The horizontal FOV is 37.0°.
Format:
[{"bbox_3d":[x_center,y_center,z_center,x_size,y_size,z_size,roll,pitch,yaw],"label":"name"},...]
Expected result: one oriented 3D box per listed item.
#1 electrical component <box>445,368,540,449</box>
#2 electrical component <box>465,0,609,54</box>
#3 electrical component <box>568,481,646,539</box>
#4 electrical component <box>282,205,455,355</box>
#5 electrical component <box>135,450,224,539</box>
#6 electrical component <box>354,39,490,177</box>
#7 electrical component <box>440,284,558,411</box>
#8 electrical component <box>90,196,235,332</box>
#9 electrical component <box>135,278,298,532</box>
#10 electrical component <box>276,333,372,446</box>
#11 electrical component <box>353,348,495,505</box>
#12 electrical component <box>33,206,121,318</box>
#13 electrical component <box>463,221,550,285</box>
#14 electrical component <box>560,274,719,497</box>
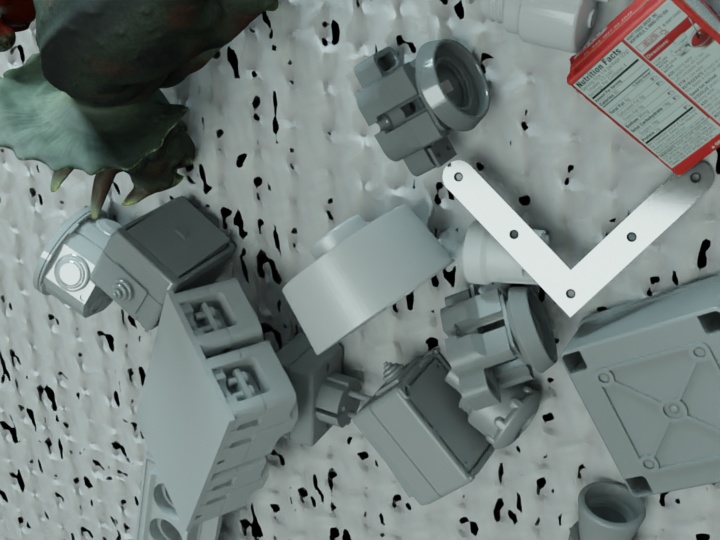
[{"bbox_3d":[0.086,0.086,0.725,0.062,0.048,0.048,37,128,19],"label":"electrical component"},{"bbox_3d":[0.096,-0.147,0.600,0.078,0.040,0.040,19,122,23],"label":"electrical component"},{"bbox_3d":[0.164,0.177,0.722,0.045,0.045,0.055,19,123,22],"label":"electrical component"},{"bbox_3d":[0.000,0.000,0.696,0.108,0.108,0.060,-37,86,39],"label":"electrical component"},{"bbox_3d":[-0.148,0.211,0.920,0.079,0.063,0.121,26,125,19],"label":"electrical component"},{"bbox_3d":[0.040,-0.103,0.647,0.057,0.058,0.078,-24,100,40],"label":"electrical component"},{"bbox_3d":[0.090,0.044,0.685,0.057,0.078,0.058,-21,142,19],"label":"electrical component"},{"bbox_3d":[-0.146,-0.006,0.785,0.062,0.096,0.061,42,125,6],"label":"electrical component"},{"bbox_3d":[-0.109,0.102,0.800,0.105,0.060,0.186,60,148,25],"label":"electrical component"},{"bbox_3d":[-0.024,0.093,0.793,0.077,0.047,0.065,15,121,25],"label":"electrical component"},{"bbox_3d":[0.042,0.106,0.750,0.096,0.062,0.061,51,129,-1],"label":"electrical component"},{"bbox_3d":[-0.212,-0.006,0.838,0.051,0.080,0.080,34,127,6],"label":"electrical component"},{"bbox_3d":[0.092,-0.010,0.674,0.046,0.040,0.040,5,117,24],"label":"electrical component"},{"bbox_3d":[0.194,0.070,0.641,0.109,0.056,0.108,-22,101,37],"label":"electrical component"}]
